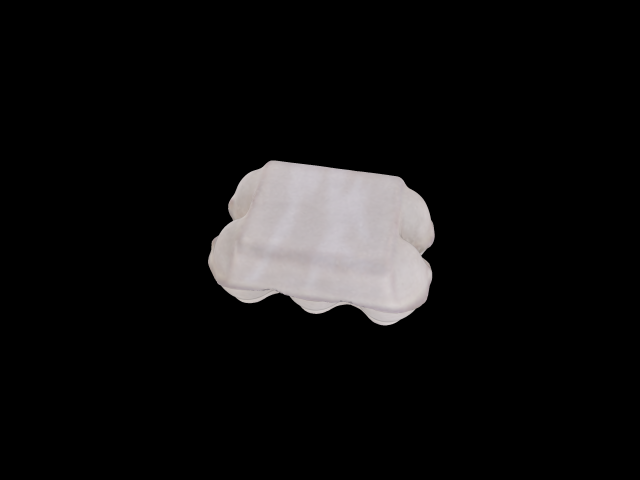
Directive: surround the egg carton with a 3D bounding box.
[{"bbox_3d":[0.004,0.001,0.400,0.150,0.069,0.107,7,50,6],"label":"egg carton"}]
